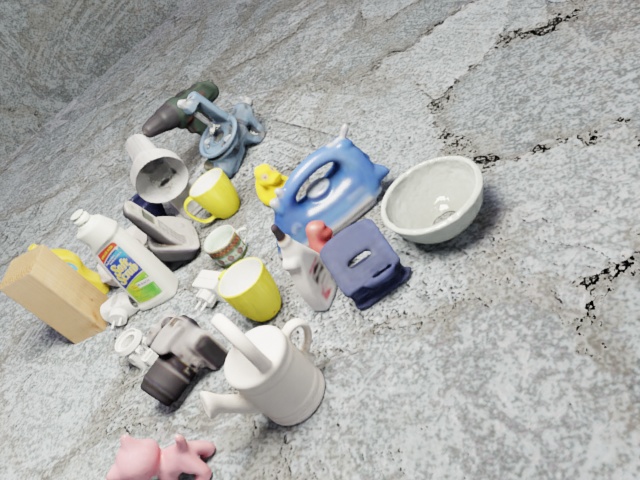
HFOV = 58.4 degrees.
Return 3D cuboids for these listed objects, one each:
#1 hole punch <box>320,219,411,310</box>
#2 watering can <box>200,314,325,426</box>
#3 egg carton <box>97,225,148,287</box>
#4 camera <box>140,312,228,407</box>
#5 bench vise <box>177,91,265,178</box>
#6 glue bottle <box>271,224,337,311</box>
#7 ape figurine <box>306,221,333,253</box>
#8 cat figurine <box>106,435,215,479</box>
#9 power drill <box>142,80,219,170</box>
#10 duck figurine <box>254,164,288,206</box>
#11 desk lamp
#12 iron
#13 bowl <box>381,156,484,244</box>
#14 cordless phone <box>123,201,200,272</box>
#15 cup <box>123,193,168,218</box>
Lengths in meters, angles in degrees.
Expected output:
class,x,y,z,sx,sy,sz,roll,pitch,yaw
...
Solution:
class,x,y,z,sx,sy,sz,roll,pitch,yaw
hole punch,0.069,0.035,0.892,0.108,0.091,0.101,-36,37,3
watering can,-0.086,0.174,0.785,0.100,0.195,0.173,3,53,41
egg carton,-0.452,0.036,1.335,0.107,0.070,0.150,-22,39,19
camera,-0.254,0.200,0.973,0.142,0.101,0.137,11,58,45
bench vise,-0.246,-0.286,1.382,0.121,0.220,0.207,-14,43,28
glue bottle,-0.029,0.035,0.903,0.037,0.174,0.078,-10,45,31
ape figurine,0.009,0.003,0.974,0.076,0.092,0.077,-30,37,9
cat figurine,-0.234,0.313,0.822,0.127,0.118,0.067,-26,38,15
power drill,-0.309,-0.278,1.435,0.075,0.209,0.230,6,55,43
duck figurine,-0.107,-0.124,1.209,0.104,0.086,0.077,13,60,46
desk lamp,-0.358,-0.142,1.326,0.118,0.214,0.202,-40,37,-4
iron,-0.008,-0.088,1.043,0.258,0.142,0.118,-40,37,-4
bowl,0.185,-0.051,0.903,0.167,0.075,0.167,-22,40,20
cordless phone,-0.349,-0.035,1.229,0.094,0.186,0.147,-38,37,0
cup,-0.411,-0.070,1.393,0.091,0.095,0.117,-24,39,17
